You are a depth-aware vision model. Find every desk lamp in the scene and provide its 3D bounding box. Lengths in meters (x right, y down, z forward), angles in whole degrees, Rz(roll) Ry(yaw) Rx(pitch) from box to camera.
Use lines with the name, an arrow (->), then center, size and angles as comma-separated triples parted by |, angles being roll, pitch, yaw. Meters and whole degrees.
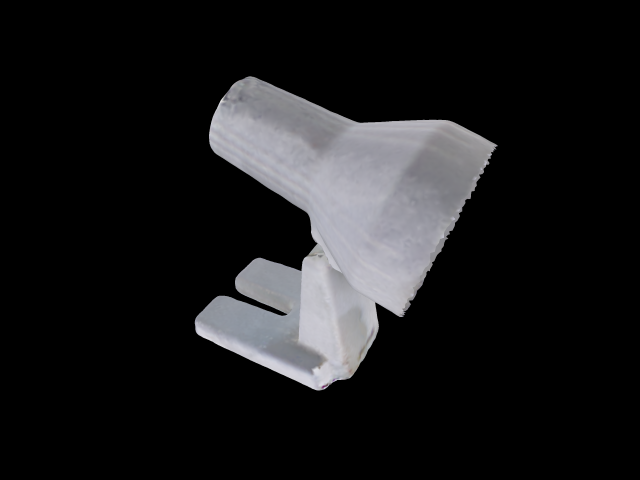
desk lamp -> 0.004, 0.001, 0.400 | 0.202, 0.214, 0.118 | 17, 40, 22
